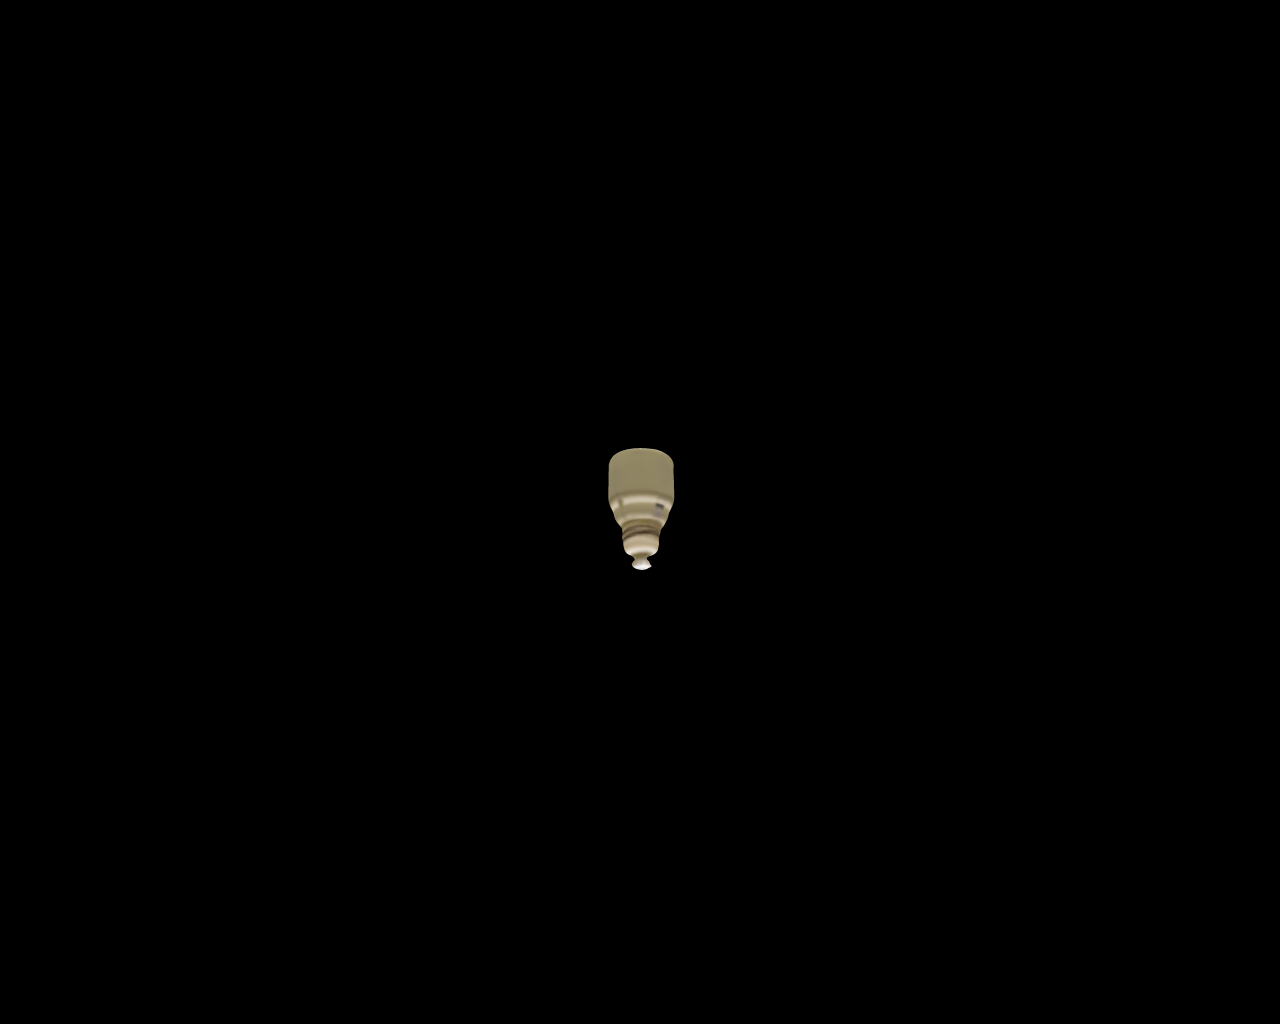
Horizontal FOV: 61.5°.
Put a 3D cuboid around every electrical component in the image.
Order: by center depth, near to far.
[{"bbox_3d":[0.001,-0.003,0.650,0.040,0.078,0.040,0,-20,0],"label":"electrical component"}]
